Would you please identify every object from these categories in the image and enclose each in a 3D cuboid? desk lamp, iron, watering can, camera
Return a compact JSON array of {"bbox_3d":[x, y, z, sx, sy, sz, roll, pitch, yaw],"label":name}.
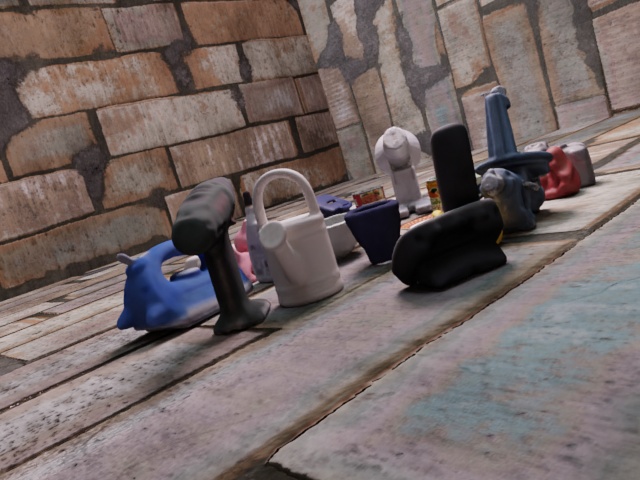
[{"bbox_3d":[0.205,-0.173,1.412,0.118,0.213,0.203,-16,8,8],"label":"desk lamp"},{"bbox_3d":[-0.218,0.057,0.950,0.118,0.141,0.259,-11,10,36],"label":"iron"},{"bbox_3d":[-0.038,-0.008,0.830,0.101,0.194,0.172,-18,8,-7],"label":"watering can"},{"bbox_3d":[0.453,-0.149,1.126,0.142,0.101,0.137,-13,8,24],"label":"camera"}]

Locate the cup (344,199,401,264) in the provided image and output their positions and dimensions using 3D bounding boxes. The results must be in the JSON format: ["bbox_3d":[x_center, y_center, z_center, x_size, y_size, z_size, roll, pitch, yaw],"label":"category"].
[{"bbox_3d":[0.091,-0.011,0.947,0.092,0.095,0.117,-19,8,-13],"label":"cup"}]

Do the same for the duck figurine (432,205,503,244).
[{"bbox_3d":[0.209,-0.027,0.835,0.104,0.086,0.078,-9,11,45],"label":"duck figurine"}]

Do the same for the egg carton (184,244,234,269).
[{"bbox_3d":[-0.221,0.056,1.238,0.150,0.069,0.107,-11,9,36],"label":"egg carton"}]

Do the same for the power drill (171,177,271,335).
[{"bbox_3d":[-0.138,0.017,0.814,0.075,0.208,0.229,-16,8,5],"label":"power drill"}]

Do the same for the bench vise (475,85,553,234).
[{"bbox_3d":[0.298,-0.131,0.887,0.121,0.220,0.208,-14,8,17],"label":"bench vise"}]

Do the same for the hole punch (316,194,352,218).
[{"bbox_3d":[0.036,-0.091,1.654,0.100,0.091,0.109,-10,10,40],"label":"hole punch"}]

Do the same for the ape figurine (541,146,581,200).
[{"bbox_3d":[0.427,-0.123,1.032,0.076,0.092,0.078,-17,8,0],"label":"ape figurine"}]

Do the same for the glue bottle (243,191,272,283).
[{"bbox_3d":[-0.111,-0.007,1.059,0.037,0.173,0.078,-23,10,-37],"label":"glue bottle"}]

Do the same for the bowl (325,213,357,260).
[{"bbox_3d":[0.010,0.004,1.090,0.167,0.075,0.167,-16,8,3],"label":"bowl"}]

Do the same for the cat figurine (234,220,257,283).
[{"bbox_3d":[-0.149,0.020,1.155,0.067,0.118,0.128,-13,9,24],"label":"cat figurine"}]

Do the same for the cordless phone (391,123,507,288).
[{"bbox_3d":[0.146,-0.043,0.715,0.148,0.185,0.094,-20,9,-24],"label":"cordless phone"}]
